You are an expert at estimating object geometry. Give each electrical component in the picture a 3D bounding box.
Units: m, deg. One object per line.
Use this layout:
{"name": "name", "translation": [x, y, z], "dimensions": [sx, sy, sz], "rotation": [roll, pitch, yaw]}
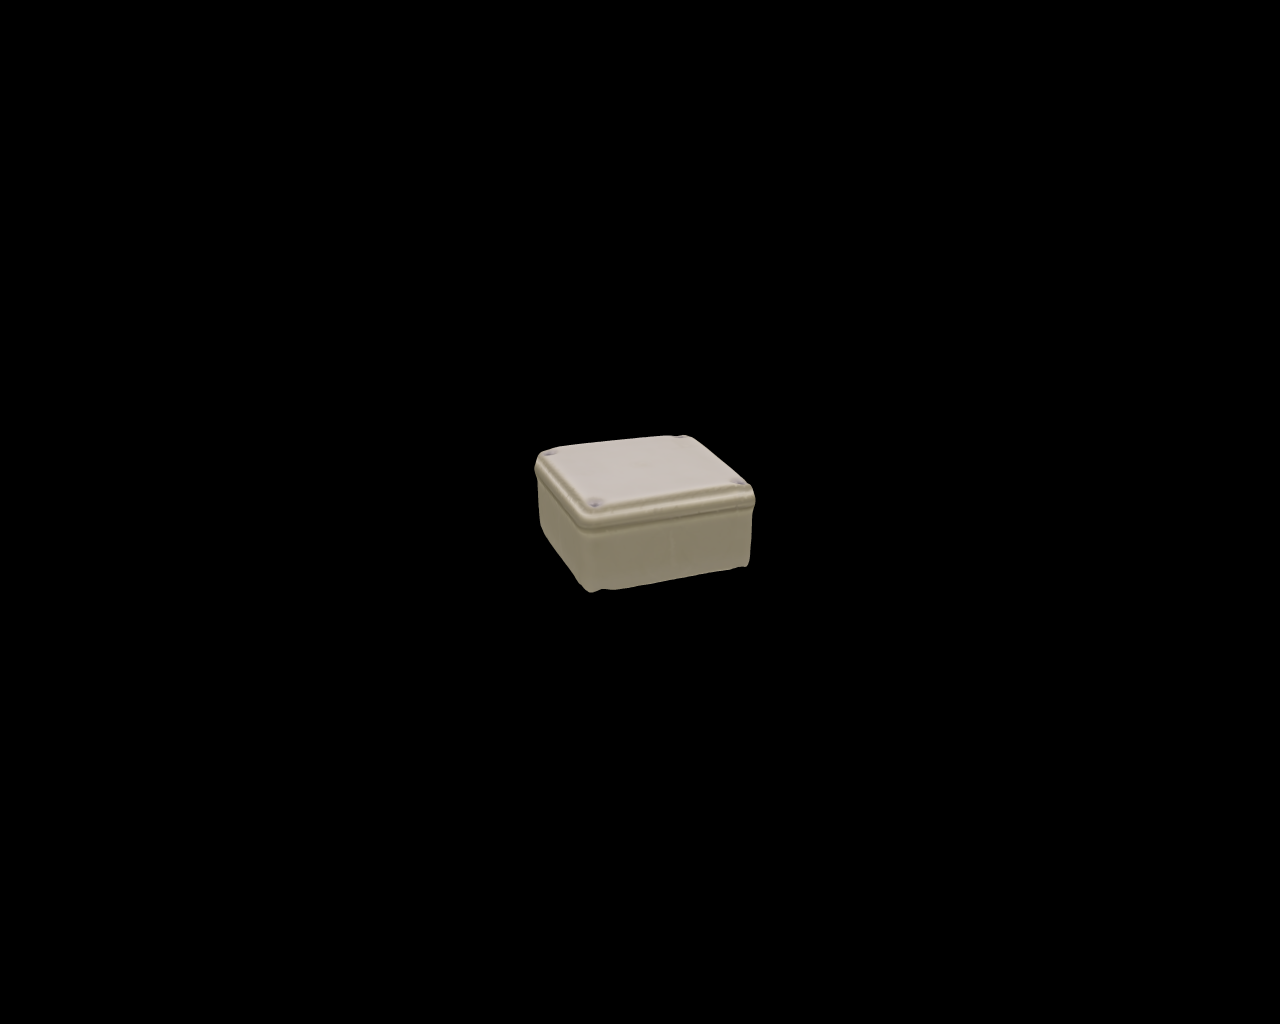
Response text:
{"name": "electrical component", "translation": [0.001, -0.003, 0.650], "dimensions": [0.109, 0.056, 0.109], "rotation": [-8, 24, -18]}
